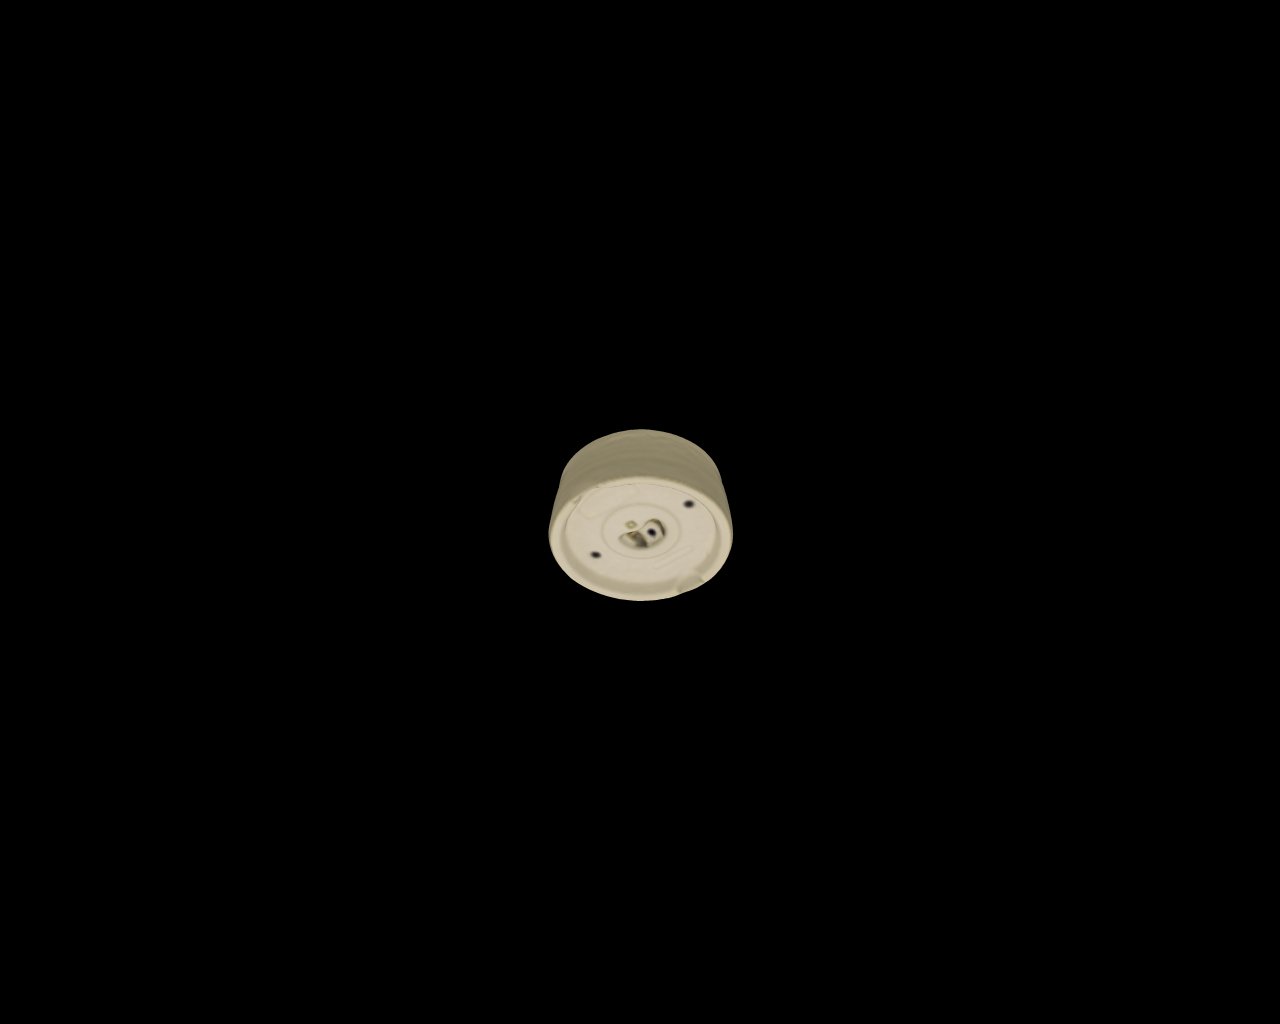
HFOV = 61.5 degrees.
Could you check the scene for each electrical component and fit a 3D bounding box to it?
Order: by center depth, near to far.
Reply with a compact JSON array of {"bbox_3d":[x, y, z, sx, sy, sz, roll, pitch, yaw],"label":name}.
[{"bbox_3d":[0.001,-0.003,0.650,0.108,0.108,0.060,0,45,0],"label":"electrical component"}]
